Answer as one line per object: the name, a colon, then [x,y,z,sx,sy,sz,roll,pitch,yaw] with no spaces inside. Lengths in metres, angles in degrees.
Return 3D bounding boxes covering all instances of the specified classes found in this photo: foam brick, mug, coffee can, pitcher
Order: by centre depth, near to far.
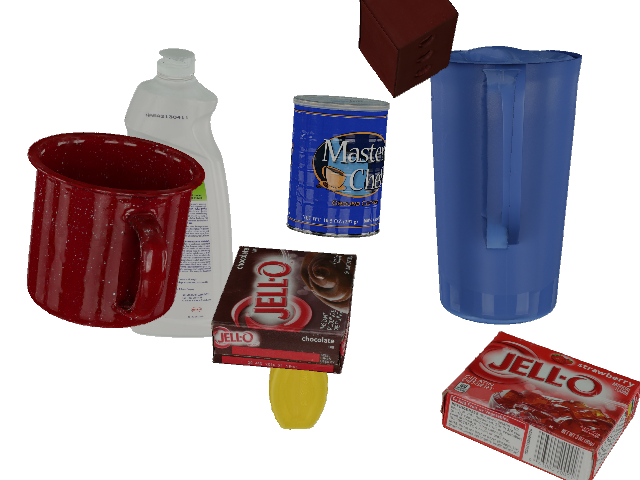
mug: [-0.108,0.000,0.568,0.093,0.081,0.117,-3,25,-32]
foam brick: [0.062,-0.152,0.777,0.053,0.051,0.078,-30,-17,-8]
pitcher: [0.161,-0.050,0.957,0.149,0.243,0.145,-12,18,-34]
coffee can: [0.018,-0.082,1.150,0.103,0.140,0.103,4,12,-1]

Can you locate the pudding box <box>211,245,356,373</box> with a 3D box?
pudding box: [-0.023,0.047,0.755,0.090,0.039,0.113,5,26,4]

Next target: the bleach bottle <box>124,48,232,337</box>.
bleach bottle: [-0.119,-0.039,0.924,0.102,0.251,0.068,1,25,-8]

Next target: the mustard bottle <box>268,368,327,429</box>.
mustard bottle: [-0.029,0.106,1.119,0.058,0.096,0.191,-2,27,-5]

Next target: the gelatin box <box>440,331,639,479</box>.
gelatin box: [0.122,0.091,0.594,0.089,0.030,0.073,20,34,28]
